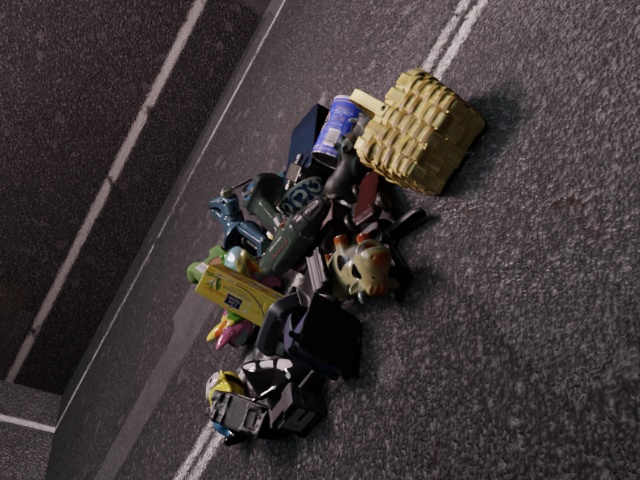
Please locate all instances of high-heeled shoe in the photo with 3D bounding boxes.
[{"bbox_3d":[-0.072,0.253,1.053,0.145,0.086,0.249,-28,5,-6],"label":"high-heeled shoe"}]

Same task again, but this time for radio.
[{"bbox_3d":[-0.021,-0.225,1.369,0.131,0.073,0.230,-39,34,42],"label":"radio"}]

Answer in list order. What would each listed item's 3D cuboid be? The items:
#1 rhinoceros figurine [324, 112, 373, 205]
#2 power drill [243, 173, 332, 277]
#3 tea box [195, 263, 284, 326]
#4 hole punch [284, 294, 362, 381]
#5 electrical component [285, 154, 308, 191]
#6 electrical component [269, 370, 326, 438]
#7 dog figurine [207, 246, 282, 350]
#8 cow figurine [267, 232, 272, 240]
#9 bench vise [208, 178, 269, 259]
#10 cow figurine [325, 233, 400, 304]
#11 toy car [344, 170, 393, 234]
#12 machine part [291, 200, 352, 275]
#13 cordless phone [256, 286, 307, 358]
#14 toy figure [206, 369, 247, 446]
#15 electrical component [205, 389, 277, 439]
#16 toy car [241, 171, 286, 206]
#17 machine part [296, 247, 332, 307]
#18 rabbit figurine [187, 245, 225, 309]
[{"bbox_3d":[0.070,-0.166,1.100,0.190,0.112,0.073,-66,22,16],"label":"rhinoceros figurine"},{"bbox_3d":[-0.075,-0.053,1.135,0.207,0.086,0.232,52,125,33],"label":"power drill"},{"bbox_3d":[-0.168,0.116,1.152,0.068,0.170,0.098,-65,-8,2],"label":"tea box"},{"bbox_3d":[-0.003,0.173,0.913,0.092,0.142,0.116,-37,23,42],"label":"hole punch"},{"bbox_3d":[-0.054,-0.156,1.264,0.063,0.021,0.094,31,102,57],"label":"electrical component"},{"bbox_3d":[-0.028,0.280,0.922,0.119,0.074,0.048,-50,29,21],"label":"electrical component"},{"bbox_3d":[-0.201,0.145,1.259,0.219,0.191,0.109,-54,30,-14],"label":"dog figurine"},{"bbox_3d":[-0.078,-0.032,1.309,0.098,0.068,0.167,-50,29,13],"label":"cow figurine"},{"bbox_3d":[-0.203,-0.026,1.439,0.241,0.129,0.223,35,128,40],"label":"bench vise"},{"bbox_3d":[0.064,0.055,0.909,0.195,0.085,0.127,131,129,-64],"label":"cow figurine"},{"bbox_3d":[0.097,-0.075,0.990,0.089,0.053,0.202,-33,20,24],"label":"toy car"},{"bbox_3d":[-0.002,-0.003,1.149,0.179,0.056,0.179,-44,31,36],"label":"machine part"},{"bbox_3d":[-0.059,0.138,1.091,0.184,0.089,0.146,-74,4,-54],"label":"cordless phone"},{"bbox_3d":[-0.193,0.358,1.153,0.082,0.089,0.180,-46,37,3],"label":"toy figure"},{"bbox_3d":[-0.136,0.328,1.008,0.115,0.134,0.058,17,75,20],"label":"electrical component"},{"bbox_3d":[-0.119,-0.117,1.407,0.109,0.161,0.103,-20,93,46],"label":"toy car"},{"bbox_3d":[-0.009,0.078,0.959,0.138,0.039,0.084,113,141,-55],"label":"machine part"},{"bbox_3d":[-0.234,0.119,1.394,0.159,0.170,0.121,17,50,35],"label":"rabbit figurine"}]
